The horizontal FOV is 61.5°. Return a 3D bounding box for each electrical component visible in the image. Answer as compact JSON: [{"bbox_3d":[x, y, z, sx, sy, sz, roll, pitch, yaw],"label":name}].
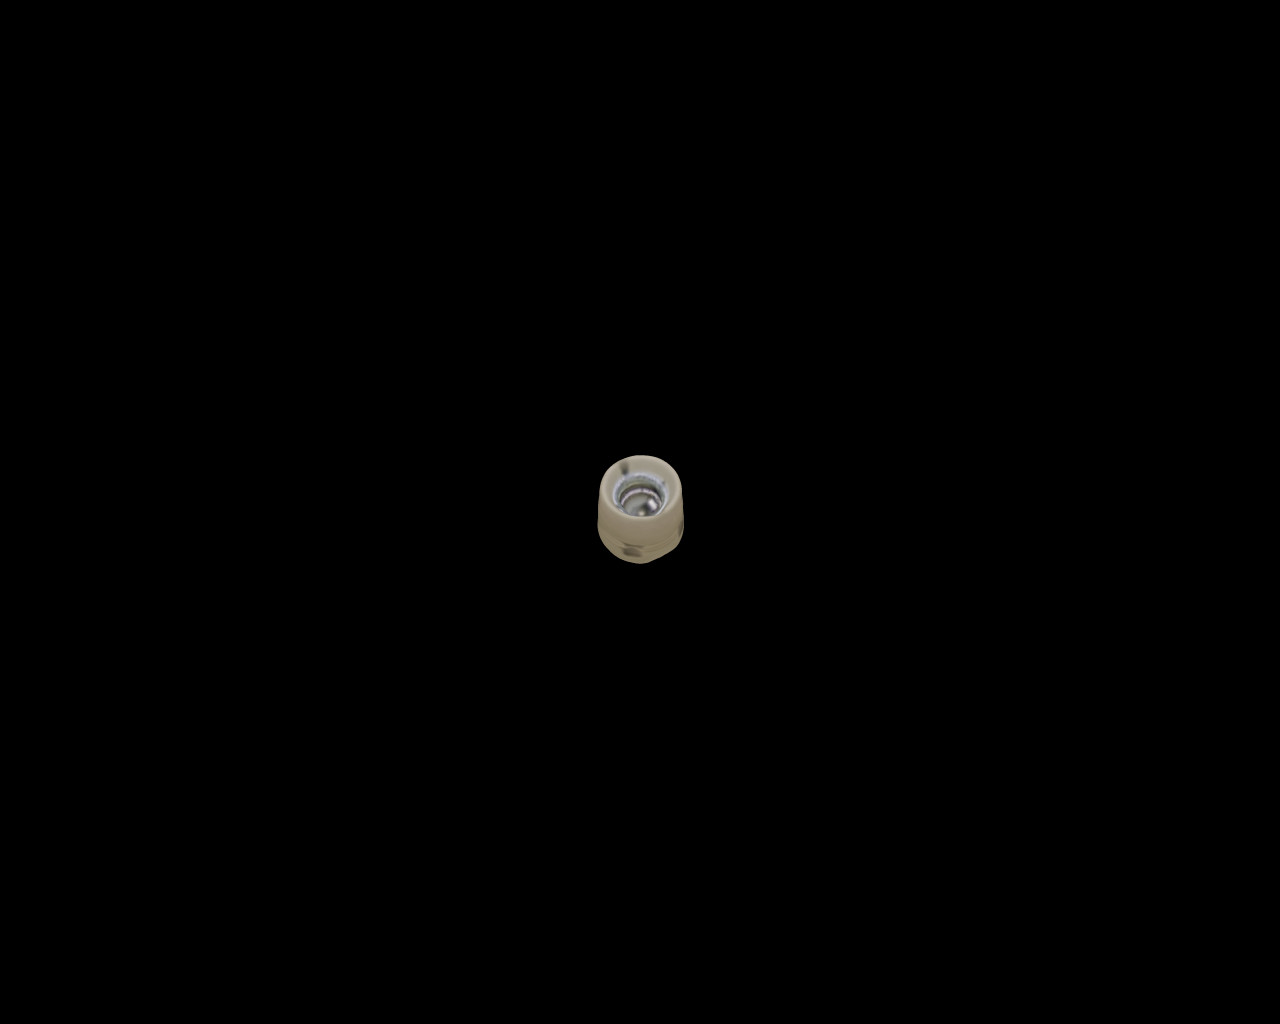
[{"bbox_3d":[0.001,-0.003,0.650,0.055,0.055,0.047,0,-33,0],"label":"electrical component"}]
